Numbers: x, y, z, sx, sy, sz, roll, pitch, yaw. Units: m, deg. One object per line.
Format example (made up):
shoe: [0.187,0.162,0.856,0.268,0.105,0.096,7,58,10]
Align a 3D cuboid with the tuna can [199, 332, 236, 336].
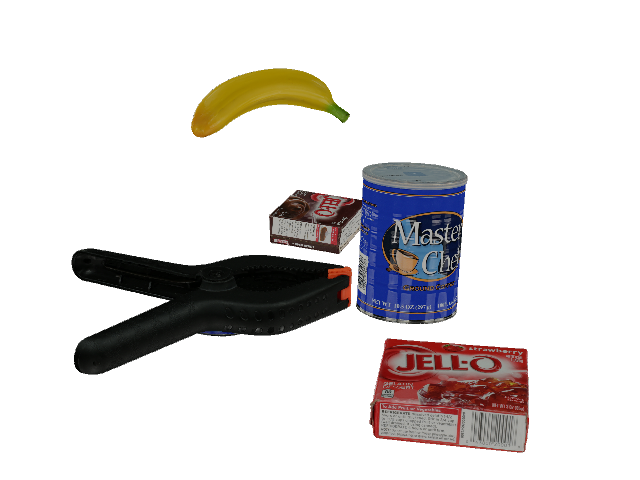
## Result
tuna can: [-0.107,0.064,1.056,0.086,0.034,0.086,8,16,-2]

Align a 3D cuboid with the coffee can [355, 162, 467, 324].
coffee can: [0.089,0.000,1.059,0.103,0.140,0.103,2,15,-1]

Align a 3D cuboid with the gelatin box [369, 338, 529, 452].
gelatin box: [0.078,0.089,0.631,0.089,0.030,0.073,4,24,9]

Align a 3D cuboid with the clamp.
clamp: [-0.083,0.037,0.776,0.209,0.036,0.165,-7,26,-18]

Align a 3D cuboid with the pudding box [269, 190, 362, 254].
pudding box: [-0.003,-0.024,1.276,0.090,0.039,0.113,9,23,14]

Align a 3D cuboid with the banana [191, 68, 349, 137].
banana: [-0.058,-0.145,1.094,0.197,0.037,0.070,-12,52,-37]
